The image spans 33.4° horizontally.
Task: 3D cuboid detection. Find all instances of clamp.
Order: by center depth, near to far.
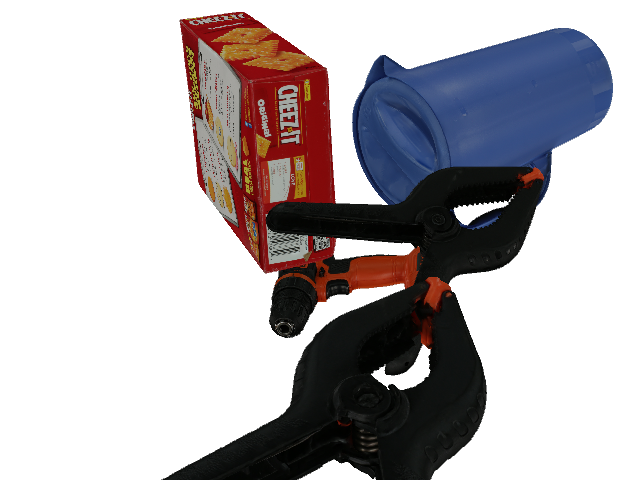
[{"bbox_3d":[0.025,0.081,0.417,0.120,0.039,0.171,29,50,21],"label":"clamp"},{"bbox_3d":[0.086,0.005,0.786,0.209,0.165,0.036,-20,-34,-18],"label":"clamp"}]

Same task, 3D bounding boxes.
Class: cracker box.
[{"bbox_3d":[-0.055,-0.093,0.915,0.072,0.164,0.214,-12,27,-17],"label":"cracker box"}]

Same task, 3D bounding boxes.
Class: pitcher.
[{"bbox_3d":[0.164,-0.111,1.008,0.242,0.149,0.145,-23,45,-30],"label":"pitcher"}]

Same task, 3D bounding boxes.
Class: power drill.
[{"bbox_3d":[0.040,0.053,1.221,0.188,0.057,0.184,0,28,9],"label":"power drill"}]
